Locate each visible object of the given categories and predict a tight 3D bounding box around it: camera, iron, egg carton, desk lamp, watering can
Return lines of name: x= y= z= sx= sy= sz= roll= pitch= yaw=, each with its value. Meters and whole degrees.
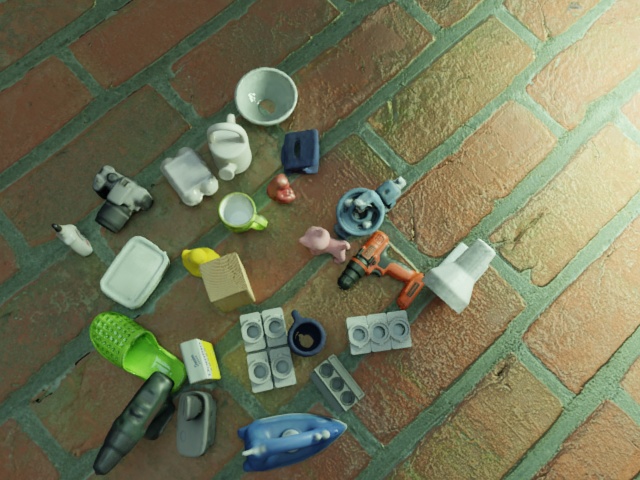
camera: x=-0.519 y=-0.099 z=1.445 sx=0.143 sy=0.101 sz=0.137 roll=31 pitch=77 yaw=5
iron: x=-0.059 y=0.458 z=1.310 sx=0.258 sy=0.141 sz=0.118 roll=-12 pitch=77 yaw=-5
egg carton: x=-0.337 y=-0.166 z=1.485 sx=0.107 sy=0.069 sz=0.150 roll=-37 pitch=81 yaw=-10
desk lamp: x=0.334 y=0.082 z=1.381 sx=0.118 sy=0.213 sz=0.203 roll=42 pitch=78 yaw=8
watering can: x=-0.228 y=-0.237 z=1.443 sx=0.101 sy=0.194 sz=0.173 roll=-20 pitch=78 yaw=-7

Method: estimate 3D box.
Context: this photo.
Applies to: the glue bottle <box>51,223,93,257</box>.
glue bottle: x=-0.606 y=-0.011 z=1.382 sx=0.037 sy=0.173 sz=0.078 roll=-37 pitch=80 yaw=-10

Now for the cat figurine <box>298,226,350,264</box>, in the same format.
cat figurine: x=0.013 y=0.005 z=1.435 sx=0.127 sy=0.118 sz=0.067 roll=16 pitch=76 yaw=2

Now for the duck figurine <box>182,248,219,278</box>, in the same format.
duck figurine: x=-0.296 y=0.050 z=1.426 sx=0.104 sy=0.086 sz=0.077 roll=16 pitch=76 yaw=2

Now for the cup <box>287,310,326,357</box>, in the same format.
cup: x=-0.040 y=0.228 z=1.390 sx=0.092 sy=0.095 sz=0.117 roll=-26 pitch=79 yaw=-8

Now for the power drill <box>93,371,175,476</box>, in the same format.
power drill: x=-0.397 y=0.403 z=1.273 sx=0.075 sy=0.208 sz=0.230 roll=29 pitch=77 yaw=5

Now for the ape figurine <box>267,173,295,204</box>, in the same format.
ape figurine: x=-0.101 y=-0.138 z=1.477 sx=0.076 sy=0.092 sz=0.078 roll=3 pitch=76 yaw=-2

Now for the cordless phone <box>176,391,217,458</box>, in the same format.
cordless phone: x=-0.290 y=0.415 z=1.287 sx=0.094 sy=0.185 sz=0.147 roll=-2 pitch=76 yaw=-3

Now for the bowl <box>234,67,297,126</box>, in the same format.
bowl: x=-0.144 y=-0.374 z=1.541 sx=0.167 sy=0.075 sz=0.167 roll=1 pitch=76 yaw=-2

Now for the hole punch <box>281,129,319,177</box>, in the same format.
hole punch: x=-0.051 y=-0.230 z=1.502 sx=0.101 sy=0.091 sz=0.109 roll=1 pitch=76 yaw=-2

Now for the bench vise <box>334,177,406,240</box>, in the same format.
bench vise: x=0.120 y=-0.103 z=1.413 sx=0.121 sy=0.220 sz=0.207 roll=33 pitch=77 yaw=6
